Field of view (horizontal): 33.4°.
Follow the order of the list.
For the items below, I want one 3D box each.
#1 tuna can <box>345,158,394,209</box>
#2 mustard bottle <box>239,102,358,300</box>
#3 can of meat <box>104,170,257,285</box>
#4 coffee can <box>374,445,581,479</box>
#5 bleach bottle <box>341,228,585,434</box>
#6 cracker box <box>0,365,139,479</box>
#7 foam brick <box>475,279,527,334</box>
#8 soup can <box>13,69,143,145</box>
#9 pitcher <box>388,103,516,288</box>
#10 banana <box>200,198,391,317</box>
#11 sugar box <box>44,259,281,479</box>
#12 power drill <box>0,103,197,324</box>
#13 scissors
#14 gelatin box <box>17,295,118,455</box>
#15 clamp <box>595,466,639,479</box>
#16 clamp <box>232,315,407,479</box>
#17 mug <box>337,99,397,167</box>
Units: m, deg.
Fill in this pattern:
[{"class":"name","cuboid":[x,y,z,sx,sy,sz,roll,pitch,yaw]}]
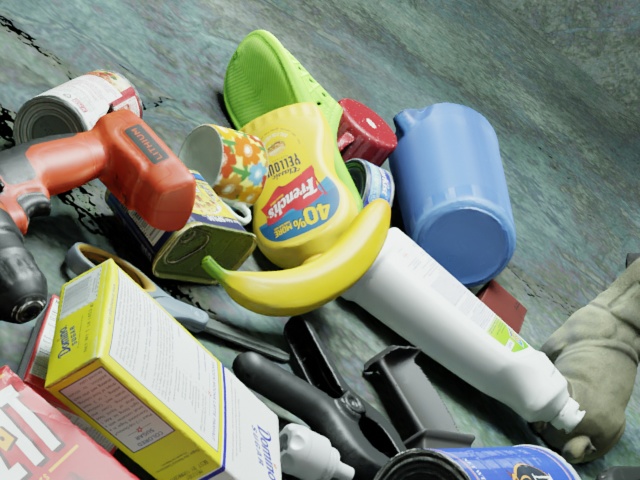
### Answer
[{"class":"tuna can","cuboid":[0.035,-0.038,1.074,0.033,0.086,0.086,23,29,-29]},{"class":"mustard bottle","cuboid":[-0.017,-0.029,0.968,0.058,0.096,0.192,53,17,-59]},{"class":"can of meat","cuboid":[-0.113,-0.015,0.857,0.084,0.057,0.101,50,19,26]},{"class":"coffee can","cuboid":[0.115,0.200,0.767,0.140,0.103,0.103,10,38,-46]},{"class":"bleach bottle","cuboid":[0.140,0.094,1.004,0.251,0.068,0.102,39,25,7]},{"class":"cracker box","cuboid":[-0.128,0.176,0.506,0.214,0.072,0.164,40,25,3]},{"class":"foam brick","cuboid":[0.174,0.085,1.102,0.053,0.051,0.078,42,25,3]},{"class":"soup can","cuboid":[-0.196,-0.096,0.871,0.068,0.069,0.102,39,25,-1]},{"class":"pitcher","cuboid":[0.155,-0.043,1.184,0.149,0.145,0.243,2,28,0]},{"class":"banana","cuboid":[-0.003,0.020,0.878,0.197,0.037,0.069,-19,95,-38]},{"class":"sugar box","cuboid":[-0.090,0.101,0.654,0.176,0.048,0.093,52,18,-32]},{"class":"power drill","cuboid":[-0.180,-0.027,0.730,0.187,0.057,0.185,-14,50,-42]},{"class":"scissors","cuboid":[-0.100,0.065,0.790,0.201,0.016,0.096,32,19,-19]},{"class":"gelatin box","cuboid":[-0.151,0.085,0.676,0.073,0.030,0.089,30,27,-19]},{"class":"clamp","cuboid":[0.292,0.271,0.974,0.164,0.036,0.209,47,25,13]},{"class":"clamp","cuboid":[0.007,0.132,0.806,0.171,0.039,0.120,47,28,15]},{"class":"mug","cuboid":[0.026,-0.099,1.167,0.093,0.082,0.117,44,25,9]}]
